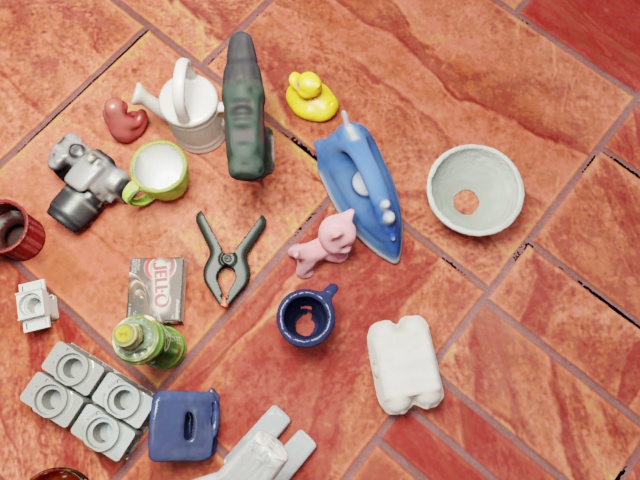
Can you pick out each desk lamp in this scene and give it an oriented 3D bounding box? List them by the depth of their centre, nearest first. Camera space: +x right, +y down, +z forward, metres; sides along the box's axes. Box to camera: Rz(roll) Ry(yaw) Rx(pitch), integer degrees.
[{"bbox_3d":[-0.108,0.338,0.806,0.118,0.213,0.203,40,78,10],"label":"desk lamp"}]

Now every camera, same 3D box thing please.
[{"bbox_3d":[-0.413,-0.093,0.978,0.143,0.101,0.137,34,77,8],"label":"camera"}]

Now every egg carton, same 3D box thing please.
[{"bbox_3d":[0.135,0.201,0.923,0.107,0.069,0.150,-11,75,-4],"label":"egg carton"}]

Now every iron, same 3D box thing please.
[{"bbox_3d":[0.083,-0.090,0.965,0.119,0.141,0.258,-24,76,-7],"label":"iron"}]

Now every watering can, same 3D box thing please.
[{"bbox_3d":[-0.228,-0.229,0.970,0.173,0.194,0.101,-14,75,-5],"label":"watering can"}]

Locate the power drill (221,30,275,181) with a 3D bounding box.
[{"bbox_3d":[-0.121,-0.195,0.955,0.075,0.208,0.229,-4,75,-2],"label":"power drill"}]

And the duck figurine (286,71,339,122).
[{"bbox_3d":[-0.014,-0.268,1.041,0.104,0.086,0.077,31,76,7],"label":"duck figurine"}]

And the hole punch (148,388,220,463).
[{"bbox_3d":[-0.207,0.284,0.883,0.101,0.091,0.108,0,75,-1],"label":"hole punch"}]

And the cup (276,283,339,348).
[{"bbox_3d":[-0.014,0.121,0.929,0.091,0.095,0.118,40,78,10],"label":"cup"}]

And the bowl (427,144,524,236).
[{"bbox_3d":[0.262,-0.077,0.999,0.167,0.075,0.167,0,75,-1],"label":"bowl"}]

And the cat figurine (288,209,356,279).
[{"bbox_3d":[0.009,0.003,0.950,0.128,0.118,0.067,-27,76,-8],"label":"cat figurine"}]

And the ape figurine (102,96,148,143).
[{"bbox_3d":[-0.353,-0.221,1.019,0.077,0.092,0.076,22,75,5],"label":"ape figurine"}]
